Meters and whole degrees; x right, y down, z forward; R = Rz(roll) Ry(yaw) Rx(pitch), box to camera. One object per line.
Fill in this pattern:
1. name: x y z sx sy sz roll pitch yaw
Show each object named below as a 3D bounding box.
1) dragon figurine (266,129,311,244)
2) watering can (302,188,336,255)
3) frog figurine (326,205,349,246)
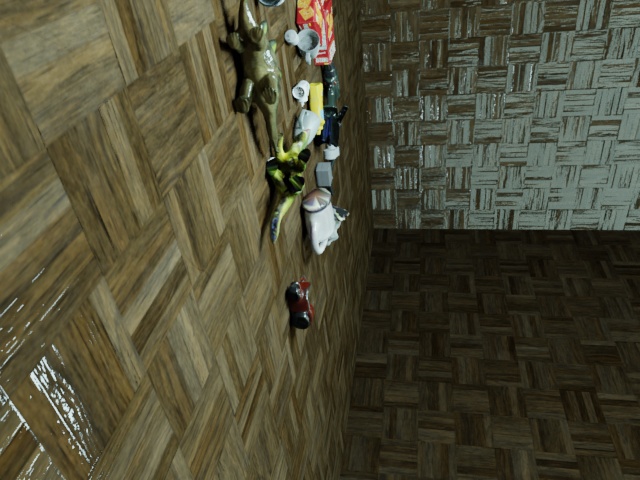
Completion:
1. dragon figurine: -0.090 -0.161 1.532 0.239 0.122 0.416 81 21 -74
2. watering can: 0.006 -0.098 1.947 0.356 0.104 0.219 -72 158 -55
3. frog figurine: 0.039 -0.064 2.200 0.157 0.122 0.140 -56 -166 25
